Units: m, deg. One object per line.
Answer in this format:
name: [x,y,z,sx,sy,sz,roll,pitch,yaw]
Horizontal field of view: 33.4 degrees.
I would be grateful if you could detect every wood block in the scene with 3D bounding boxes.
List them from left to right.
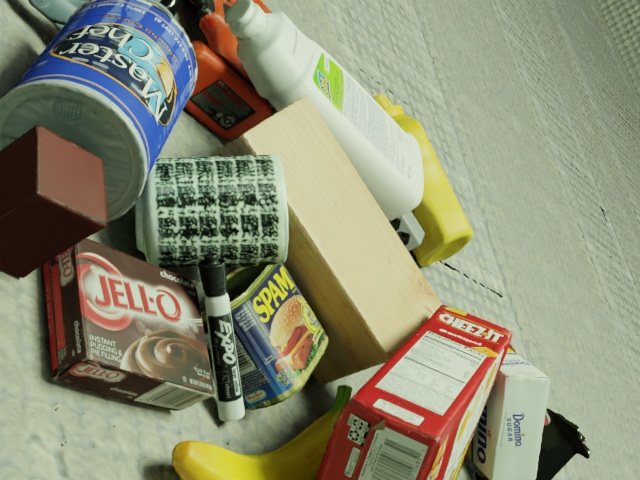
wood block: [-0.006,0.001,0.867,0.206,0.090,0.090,57,44,-6]

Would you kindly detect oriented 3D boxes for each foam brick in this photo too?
foam brick: [-0.172,-0.022,0.632,0.052,0.078,0.051,31,40,-45]

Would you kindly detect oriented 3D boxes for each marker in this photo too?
marker: [-0.068,0.067,0.736,0.020,0.020,0.121,-43,130,-63]

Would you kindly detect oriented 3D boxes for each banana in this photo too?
banana: [-0.036,0.152,0.739,0.197,0.037,0.069,-9,90,-58]

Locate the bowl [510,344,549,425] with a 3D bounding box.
bowl: [0.172,0.167,1.084,0.162,0.055,0.162,42,32,-35]

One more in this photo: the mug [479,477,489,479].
mug: [0.139,0.260,0.905,0.093,0.082,0.117,4,61,-60]

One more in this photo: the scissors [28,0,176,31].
scissors: [-0.182,-0.183,0.777,0.201,0.096,0.016,52,-8,-22]

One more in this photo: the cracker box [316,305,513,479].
cracker box: [0.061,0.157,0.779,0.072,0.164,0.213,23,21,16]

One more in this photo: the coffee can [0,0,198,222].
coffee can: [-0.148,-0.090,0.713,0.102,0.103,0.140,49,29,-23]

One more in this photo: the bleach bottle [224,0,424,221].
bleach bottle: [0.003,-0.122,0.941,0.250,0.068,0.102,45,30,-39]

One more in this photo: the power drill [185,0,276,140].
power drill: [-0.102,-0.195,0.950,0.184,0.057,0.187,38,34,-39]

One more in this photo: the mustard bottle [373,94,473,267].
mustard bottle: [0.099,-0.072,1.159,0.096,0.058,0.192,115,-46,-70]

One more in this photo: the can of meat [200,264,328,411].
can of meat: [-0.043,0.068,0.800,0.084,0.058,0.102,59,27,-11]

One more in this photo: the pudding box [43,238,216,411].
pudding box: [-0.123,0.056,0.686,0.113,0.039,0.090,29,40,-49]

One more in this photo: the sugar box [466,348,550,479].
sugar box: [0.138,0.135,0.933,0.176,0.048,0.093,-138,-127,-74]
